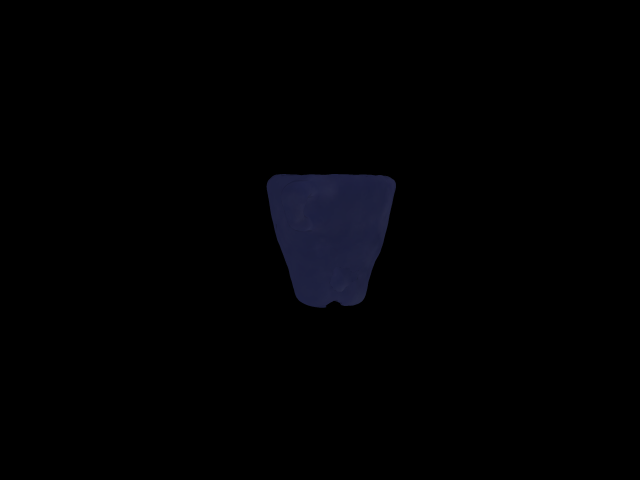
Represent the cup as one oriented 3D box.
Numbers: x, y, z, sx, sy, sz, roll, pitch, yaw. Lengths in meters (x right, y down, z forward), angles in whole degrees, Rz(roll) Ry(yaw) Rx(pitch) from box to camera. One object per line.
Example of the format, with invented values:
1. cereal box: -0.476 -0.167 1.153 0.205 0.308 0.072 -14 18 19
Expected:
1. cup: 0.004 0.001 0.400 0.091 0.095 0.118 2 7 20
